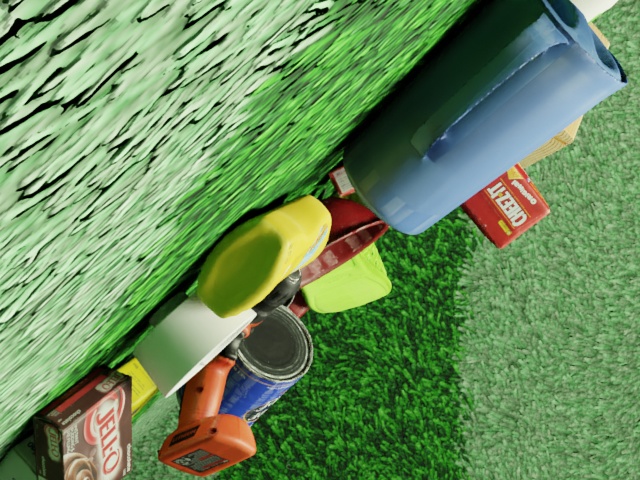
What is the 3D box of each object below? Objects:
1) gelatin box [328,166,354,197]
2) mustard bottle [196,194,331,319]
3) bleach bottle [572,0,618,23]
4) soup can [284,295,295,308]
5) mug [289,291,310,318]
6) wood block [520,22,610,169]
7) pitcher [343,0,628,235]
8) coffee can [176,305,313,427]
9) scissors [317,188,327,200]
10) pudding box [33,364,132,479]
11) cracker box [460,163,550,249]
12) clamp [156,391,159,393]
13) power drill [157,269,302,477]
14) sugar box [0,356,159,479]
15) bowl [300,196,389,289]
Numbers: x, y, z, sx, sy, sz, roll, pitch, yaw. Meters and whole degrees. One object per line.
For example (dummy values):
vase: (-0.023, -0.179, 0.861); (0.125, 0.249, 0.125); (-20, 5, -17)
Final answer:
gelatin box: (0.056, -0.076, 1.098); (0.089, 0.030, 0.073); (-27, 180, 8)
mustard bottle: (-0.036, 0.004, 0.939); (0.096, 0.058, 0.191); (-50, 174, 20)
bleach bottle: (0.231, -0.223, 1.237); (0.251, 0.068, 0.102); (-41, -178, 30)
soup can: (-0.066, 0.061, 1.250); (0.068, 0.068, 0.102); (-42, 177, -11)
mug: (-0.045, 0.065, 1.426); (0.117, 0.081, 0.093); (-44, 176, 24)
wood block: (0.280, -0.199, 1.332); (0.090, 0.090, 0.205); (-30, -157, 46)
pitcher: (0.133, -0.113, 0.936); (0.243, 0.149, 0.145); (-41, -141, 25)
coffee can: (-0.085, 0.144, 1.183); (0.102, 0.103, 0.141); (-40, 174, -47)
scissors: (-0.028, -0.013, 1.207); (0.096, 0.016, 0.202); (-43, 177, -3)
pudding box: (-0.203, 0.177, 0.923); (0.089, 0.039, 0.113); (-38, 144, -49)
cracker box: (0.162, -0.085, 1.133); (0.072, 0.164, 0.213); (-38, -178, 10)
clamp: (-0.180, 0.144, 1.210); (0.164, 0.036, 0.210); (-44, -179, -6)
power drill: (-0.087, 0.121, 1.025); (0.185, 0.057, 0.187); (-34, -143, 43)
sugar box: (-0.230, 0.182, 1.018); (0.176, 0.048, 0.093); (-42, 176, -46)
bowl: (-0.007, 0.001, 1.125); (0.162, 0.055, 0.162); (-30, 171, -6)
